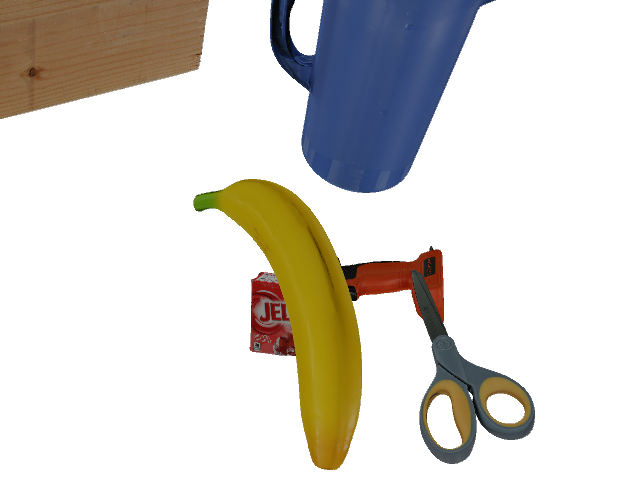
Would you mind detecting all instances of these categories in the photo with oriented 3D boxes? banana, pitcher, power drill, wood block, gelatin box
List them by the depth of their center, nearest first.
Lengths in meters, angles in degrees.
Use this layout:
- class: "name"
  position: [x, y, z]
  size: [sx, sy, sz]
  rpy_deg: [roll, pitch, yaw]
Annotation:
- class: "banana"
  position: [-0.013, 0.032, 0.622]
  size: [0.037, 0.198, 0.070]
  rpy_deg: [3, -40, -42]
- class: "wood block"
  position: [-0.199, -0.171, 0.839]
  size: [0.205, 0.091, 0.090]
  rpy_deg: [-21, 52, -35]
- class: "pitcher"
  position: [0.044, -0.161, 0.928]
  size: [0.144, 0.243, 0.149]
  rpy_deg: [-27, 60, -32]
- class: "gelatin box"
  position: [-0.022, 0.073, 1.007]
  size: [0.089, 0.073, 0.030]
  rpy_deg: [7, 17, 15]
- class: "power drill"
  position: [0.048, 0.060, 1.229]
  size: [0.188, 0.057, 0.184]
  rpy_deg: [0, 28, 8]

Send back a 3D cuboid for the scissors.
- class: "scissors"
  position: [0.119, 0.092, 0.853]
  size: [0.096, 0.016, 0.201]
  rpy_deg: [-2, 42, 9]
